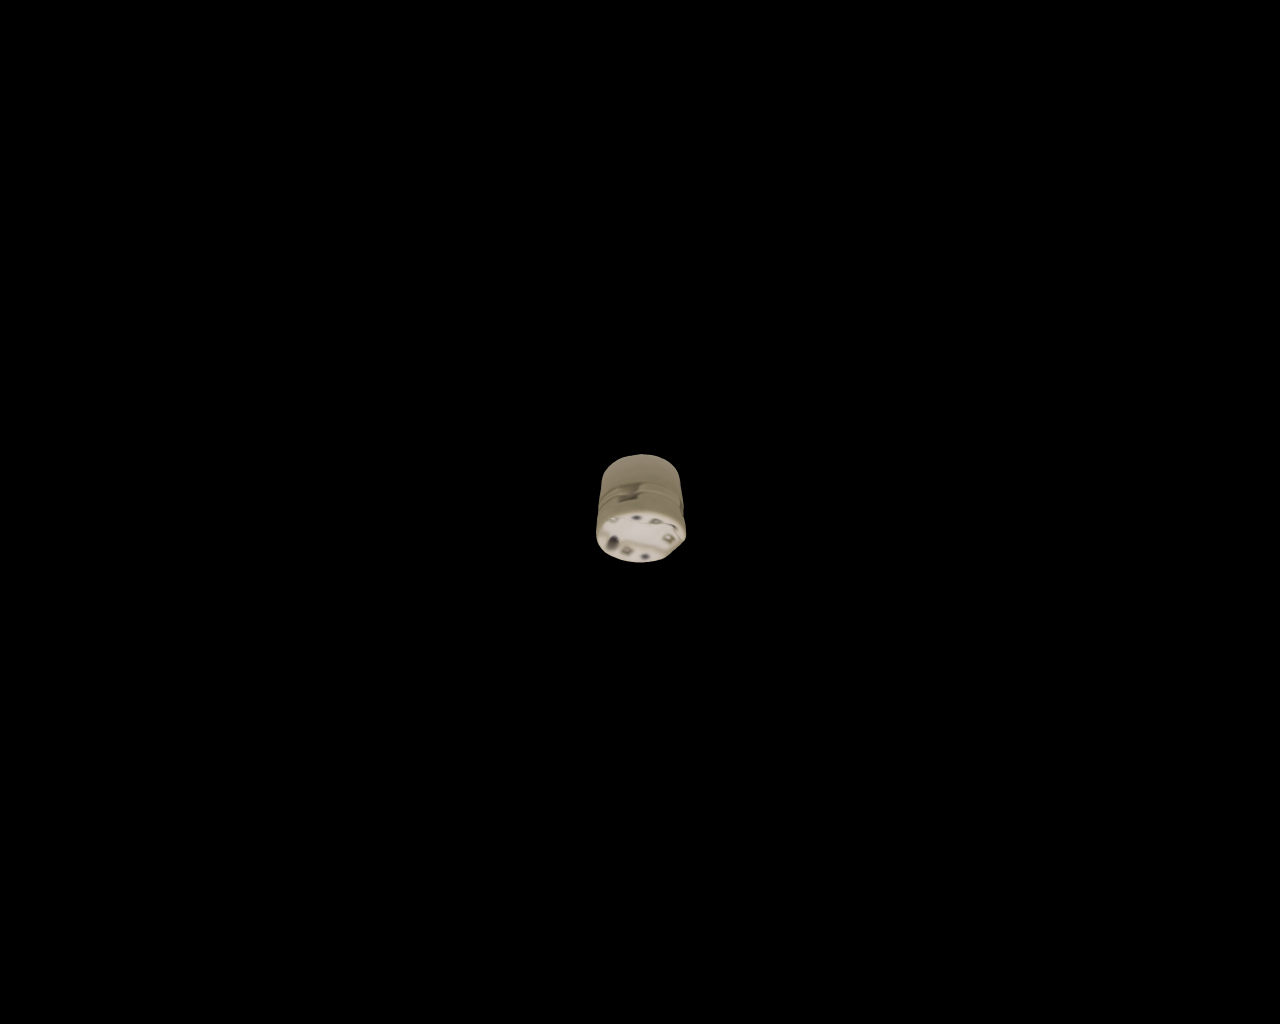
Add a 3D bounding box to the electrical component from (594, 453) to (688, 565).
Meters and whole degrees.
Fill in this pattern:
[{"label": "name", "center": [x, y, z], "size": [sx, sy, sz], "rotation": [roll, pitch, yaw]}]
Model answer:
[{"label": "electrical component", "center": [0.001, -0.003, 0.650], "size": [0.055, 0.047, 0.055], "rotation": [0, -38, 0]}]
